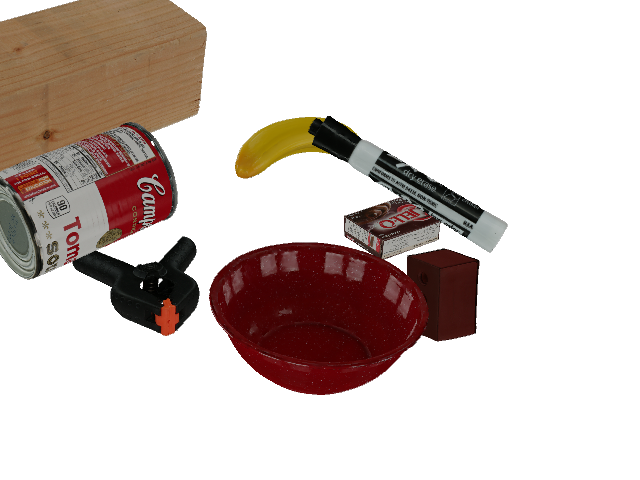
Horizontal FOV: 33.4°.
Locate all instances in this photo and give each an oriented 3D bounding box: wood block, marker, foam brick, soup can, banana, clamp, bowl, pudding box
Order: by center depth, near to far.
[{"bbox_3d":[0.046,-0.033,0.586,0.121,0.020,0.020,32,3,6],"label":"marker"},{"bbox_3d":[-0.150,-0.026,0.665,0.102,0.068,0.069,-27,16,-34],"label":"soup can"},{"bbox_3d":[-0.003,0.065,0.794,0.162,0.055,0.162,4,31,-2],"label":"bowl"},{"bbox_3d":[-0.200,-0.126,0.854,0.090,0.091,0.205,38,46,28],"label":"wood block"},{"bbox_3d":[-0.150,0.036,0.991,0.120,0.039,0.172,-16,30,-24],"label":"clamp"},{"bbox_3d":[0.119,0.053,1.049,0.051,0.078,0.053,-11,19,-33],"label":"foam brick"},{"bbox_3d":[-0.020,-0.100,1.126,0.197,0.037,0.070,-7,49,-41],"label":"banana"},{"bbox_3d":[0.104,-0.018,1.548,0.113,0.039,0.090,-21,35,-31],"label":"pudding box"}]
